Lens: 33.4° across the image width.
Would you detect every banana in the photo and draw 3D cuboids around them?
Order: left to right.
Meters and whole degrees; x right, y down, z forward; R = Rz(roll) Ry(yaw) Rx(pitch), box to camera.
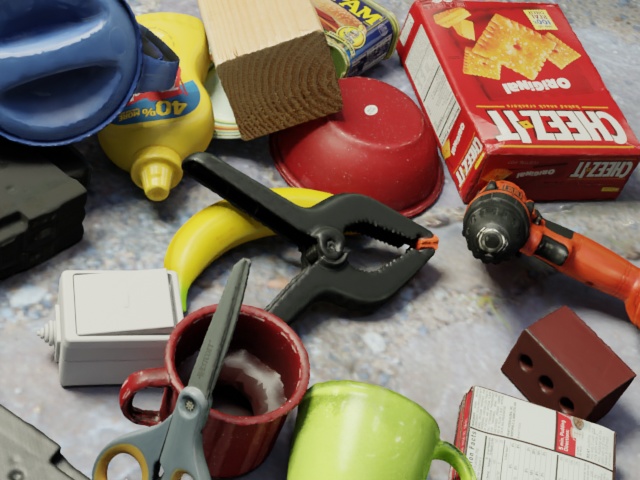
[{"bbox_3d":[-0.049,-0.006,0.837,0.197,0.037,0.069,-24,89,-31],"label":"banana"}]

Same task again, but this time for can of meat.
[{"bbox_3d":[0.010,-0.196,1.016,0.102,0.057,0.083,36,51,17],"label":"can of meat"}]

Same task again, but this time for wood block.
[{"bbox_3d":[-0.054,-0.195,0.914,0.091,0.090,0.206,-18,49,1],"label":"wood block"}]

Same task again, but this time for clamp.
[{"bbox_3d":[-0.005,0.001,0.814,0.209,0.036,0.164,-11,78,-30],"label":"clamp"}]

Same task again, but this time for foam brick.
[{"bbox_3d":[0.185,0.099,0.800,0.051,0.053,0.078,-24,59,-34],"label":"foam brick"}]

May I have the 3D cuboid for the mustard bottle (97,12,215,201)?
[{"bbox_3d":[-0.136,-0.107,0.882,0.096,0.058,0.191,-7,50,-2],"label":"mustard bottle"}]

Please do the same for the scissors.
[{"bbox_3d":[-0.091,0.099,0.634,0.096,0.202,0.016,12,14,25],"label":"scissors"}]

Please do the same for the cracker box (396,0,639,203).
[{"bbox_3d":[0.183,-0.136,1.005,0.164,0.072,0.214,-2,50,-19],"label":"cracker box"}]

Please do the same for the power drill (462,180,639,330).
[{"bbox_3d":[0.199,0.017,0.834,0.187,0.057,0.184,30,16,5],"label":"power drill"}]

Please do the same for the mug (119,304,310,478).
[{"bbox_3d":[-0.072,0.102,0.693,0.117,0.082,0.093,-2,49,-20],"label":"mug"}]

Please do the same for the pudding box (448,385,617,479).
[{"bbox_3d":[0.148,0.160,0.742,0.113,0.039,0.090,17,47,1],"label":"pudding box"}]

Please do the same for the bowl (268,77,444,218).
[{"bbox_3d":[0.039,-0.092,0.929,0.162,0.055,0.162,9,46,-10],"label":"bowl"}]

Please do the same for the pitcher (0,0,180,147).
[{"bbox_3d":[-0.220,-0.175,0.837,0.145,0.149,0.243,-34,36,-4],"label":"pitcher"}]
